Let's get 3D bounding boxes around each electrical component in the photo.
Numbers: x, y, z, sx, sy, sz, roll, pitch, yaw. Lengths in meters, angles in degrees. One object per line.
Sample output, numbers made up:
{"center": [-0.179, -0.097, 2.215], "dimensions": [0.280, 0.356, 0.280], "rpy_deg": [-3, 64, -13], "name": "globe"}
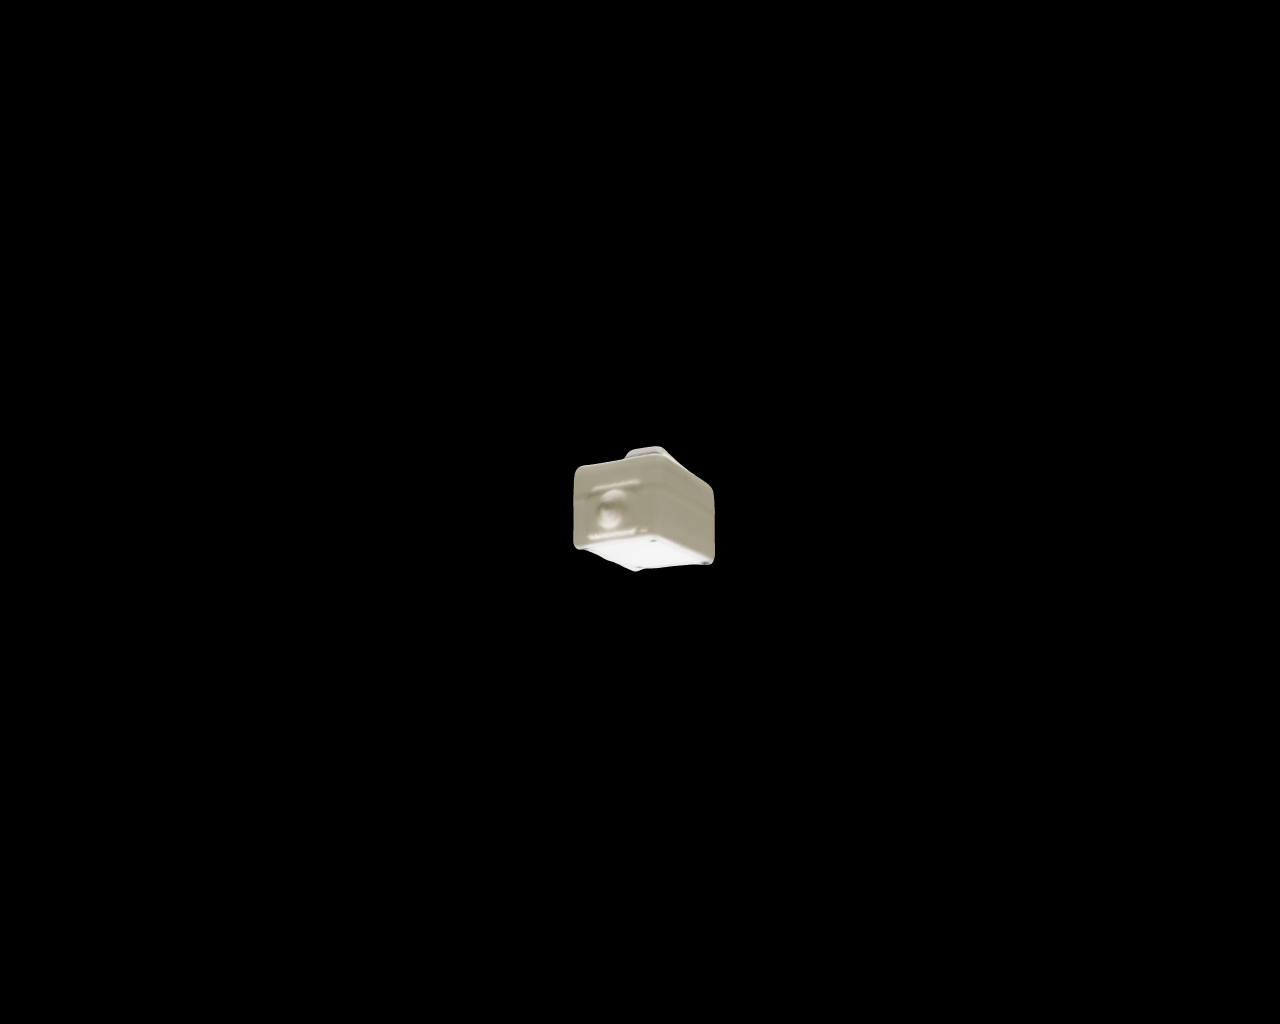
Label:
{"center": [0.001, -0.003, 0.650], "dimensions": [0.062, 0.061, 0.096], "rpy_deg": [-8, -18, 27], "name": "electrical component"}
